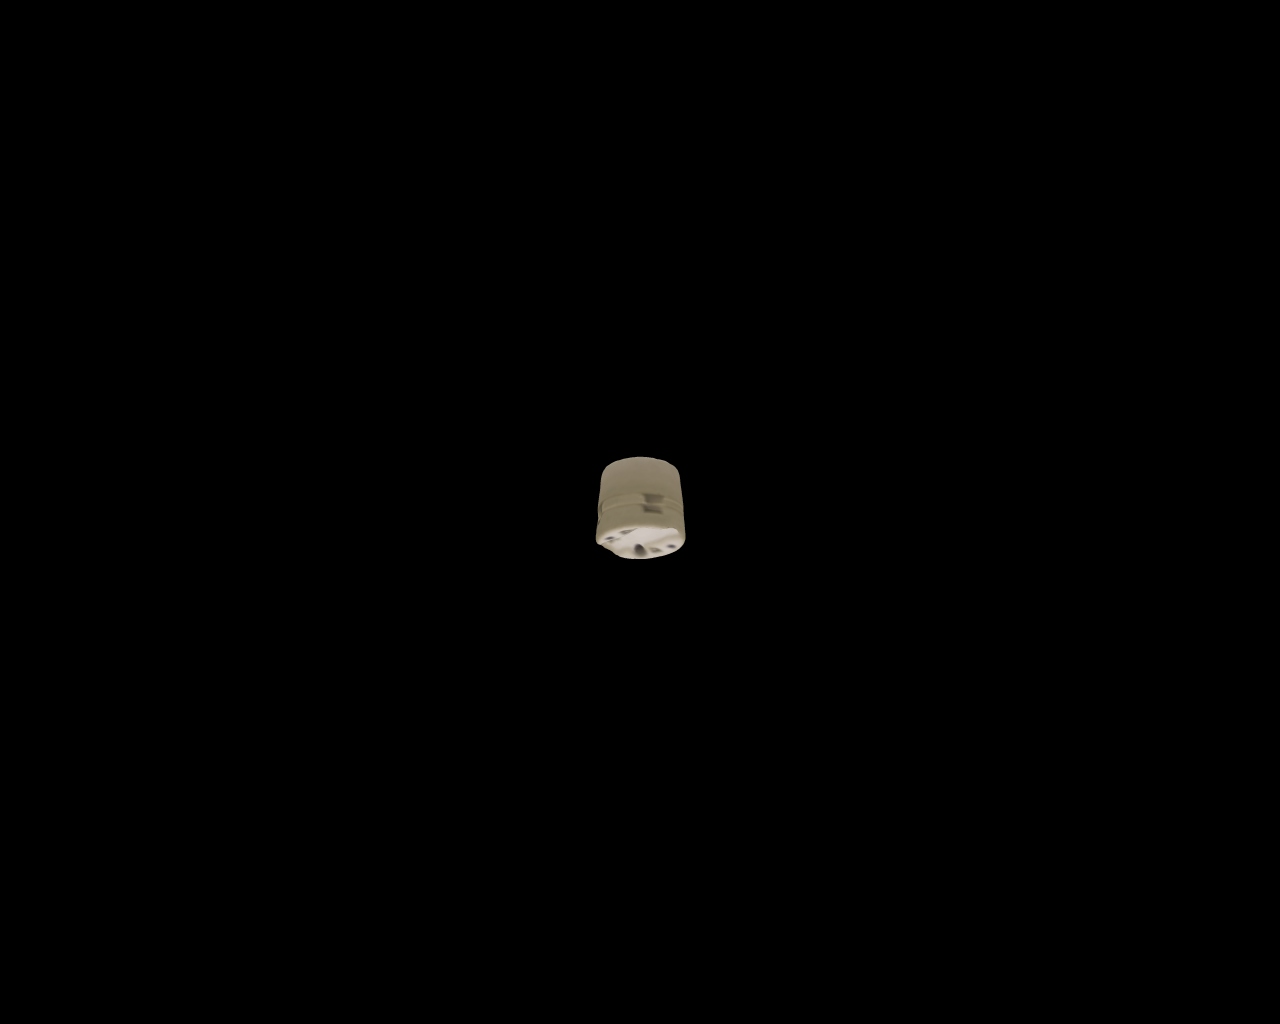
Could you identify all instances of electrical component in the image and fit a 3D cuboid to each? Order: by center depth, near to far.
[{"bbox_3d":[0.001,-0.003,0.650,0.055,0.047,0.055,0,-23,0],"label":"electrical component"}]
